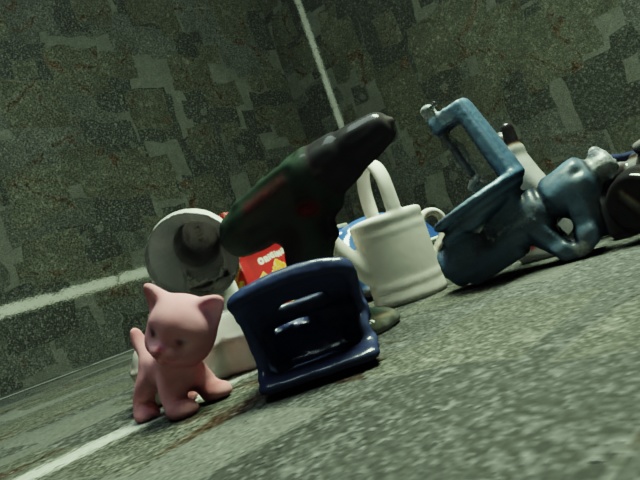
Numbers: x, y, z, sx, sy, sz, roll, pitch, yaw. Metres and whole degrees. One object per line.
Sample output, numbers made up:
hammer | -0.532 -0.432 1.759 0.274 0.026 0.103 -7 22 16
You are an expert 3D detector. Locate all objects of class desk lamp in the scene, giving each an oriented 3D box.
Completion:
desk lamp | -0.154 0.062 0.807 0.118 0.213 0.203 -19 -2 -5

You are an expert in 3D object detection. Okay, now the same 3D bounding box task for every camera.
camera | 0.346 -0.059 0.600 0.137 0.101 0.143 -18 -2 -31

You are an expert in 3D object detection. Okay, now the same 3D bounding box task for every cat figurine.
cat figurine | -0.132 0.094 0.512 0.127 0.118 0.067 -21 -3 43

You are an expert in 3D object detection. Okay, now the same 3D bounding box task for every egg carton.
egg carton | -0.133 0.125 0.634 0.150 0.069 0.107 -18 -2 -19

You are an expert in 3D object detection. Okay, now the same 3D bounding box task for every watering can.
watering can | 0.084 -0.012 0.762 0.173 0.194 0.100 -18 -2 -35

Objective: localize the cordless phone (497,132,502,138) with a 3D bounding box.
cordless phone | 0.324 -0.084 0.924 0.094 0.185 0.148 -19 -2 9

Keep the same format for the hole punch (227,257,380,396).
hole punch | -0.013 0.066 0.467 0.108 0.091 0.101 -19 -2 1

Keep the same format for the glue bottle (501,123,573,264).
glue bottle | 0.256 -0.062 0.707 0.078 0.173 0.037 -20 -2 36

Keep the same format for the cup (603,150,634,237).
cup | 0.356 -0.055 0.721 0.117 0.095 0.092 -20 -2 30

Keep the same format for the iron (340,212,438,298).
iron | 0.121 0.012 0.986 0.259 0.141 0.118 -18 -2 -22

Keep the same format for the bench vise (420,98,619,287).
bench vise | 0.211 -0.073 0.652 0.207 0.220 0.122 -19 -2 11

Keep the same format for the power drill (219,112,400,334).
power drill | 0.006 0.002 0.605 0.229 0.208 0.076 -20 -2 26
